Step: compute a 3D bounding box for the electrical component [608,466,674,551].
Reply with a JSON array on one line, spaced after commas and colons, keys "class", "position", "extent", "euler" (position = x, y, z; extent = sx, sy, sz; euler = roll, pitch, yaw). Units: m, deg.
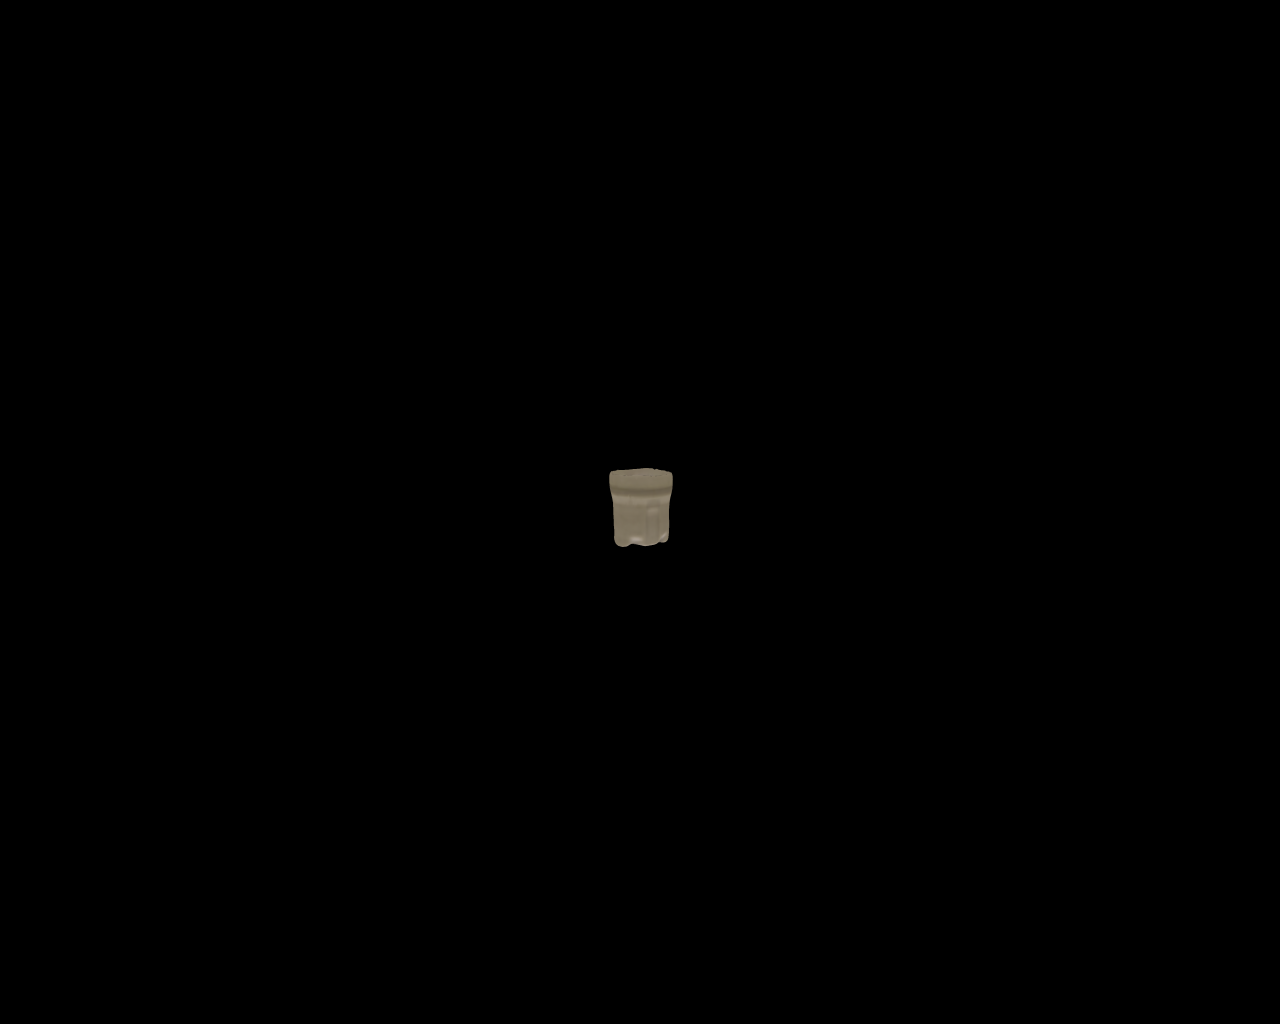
[{"class": "electrical component", "position": [0.001, -0.003, 0.650], "extent": [0.040, 0.046, 0.040], "euler": [0, 10, 0]}]
